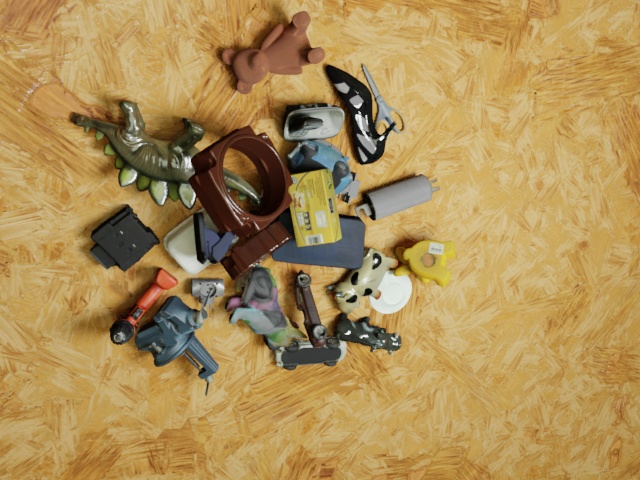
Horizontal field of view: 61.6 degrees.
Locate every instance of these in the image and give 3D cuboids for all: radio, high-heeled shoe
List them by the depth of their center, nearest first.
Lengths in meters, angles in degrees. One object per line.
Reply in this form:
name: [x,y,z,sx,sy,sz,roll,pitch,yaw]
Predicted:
high-heeled shoe: [0.076,-0.305,1.336,0.248,0.086,0.145,43,121,-5]
radio: [-0.003,-0.004,1.347,0.230,0.073,0.131,6,101,-8]

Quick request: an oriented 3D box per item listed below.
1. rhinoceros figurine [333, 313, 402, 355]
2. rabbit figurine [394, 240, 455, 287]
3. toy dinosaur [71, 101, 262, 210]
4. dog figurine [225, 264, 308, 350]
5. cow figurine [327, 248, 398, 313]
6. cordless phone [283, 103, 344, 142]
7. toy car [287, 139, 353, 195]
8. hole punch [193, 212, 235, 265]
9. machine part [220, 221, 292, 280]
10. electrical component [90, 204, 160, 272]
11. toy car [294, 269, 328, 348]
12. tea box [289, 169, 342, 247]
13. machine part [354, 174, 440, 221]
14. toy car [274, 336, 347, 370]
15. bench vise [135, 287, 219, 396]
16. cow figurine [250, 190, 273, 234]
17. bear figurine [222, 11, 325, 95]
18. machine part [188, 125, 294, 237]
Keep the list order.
rhinoceros figurine: [0.131,0.256,1.463,0.190,0.112,0.073,16,96,-13]
rabbit figurine: [0.281,0.072,1.450,0.163,0.173,0.122,0,77,15]
toy dinosaur: [-0.321,-0.175,1.194,0.471,0.105,0.198,18,104,-8]
dog figurine: [-0.121,0.179,1.364,0.219,0.109,0.191,27,92,-27]
cow figurine: [0.106,0.109,1.430,0.127,0.086,0.195,25,97,-29]
cordless phone: [-0.002,-0.274,1.239,0.147,0.184,0.088,-7,102,-16]
toy car: [0.004,-0.189,1.310,0.161,0.103,0.109,34,136,-15]
hole punch: [-0.234,-0.004,1.199,0.092,0.142,0.115,-1,92,-22]
machine part: [-0.144,0.022,1.225,0.179,0.179,0.056,-36,90,-6]
electrical component: [-0.454,0.003,1.230,0.134,0.058,0.114,-41,111,-5]
toy car: [-0.030,0.175,1.358,0.053,0.089,0.202,-16,73,-10]
tea box: [-0.015,-0.075,1.247,0.098,0.068,0.169,-6,96,19]
machine part: [0.203,-0.112,1.408,0.243,0.079,0.079,-19,109,-12]
toy car: [-0.026,0.304,1.454,0.202,0.056,0.073,-1,111,-17]
bench vise: [-0.317,0.248,1.285,0.224,0.129,0.240,-30,110,16]
cow figurine: [-0.124,-0.084,1.295,0.068,0.098,0.167,20,97,-28]
bear figurine: [-0.108,-0.412,1.200,0.196,0.132,0.120,-26,105,-17]
machine part: [-0.160,-0.125,1.140,0.201,0.087,0.201,-45,112,-42]
